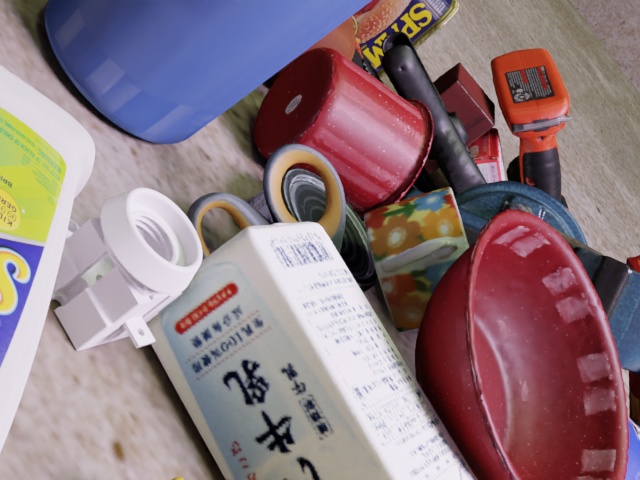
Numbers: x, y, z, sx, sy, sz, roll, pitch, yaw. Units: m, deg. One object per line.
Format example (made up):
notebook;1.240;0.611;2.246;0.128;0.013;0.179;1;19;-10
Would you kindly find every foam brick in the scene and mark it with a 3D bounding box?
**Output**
foam brick;0.104;-0.102;0.908;0.053;0.078;0.051;47;23;-15

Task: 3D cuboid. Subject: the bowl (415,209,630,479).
bowl;0.096;0.069;0.537;0.161;0.055;0.162;27;54;-45

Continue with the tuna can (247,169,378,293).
tuna can;-0.004;0.001;0.628;0.086;0.034;0.086;40;27;-26

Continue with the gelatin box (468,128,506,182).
gelatin box;0.144;-0.043;0.916;0.073;0.030;0.089;-72;151;-62

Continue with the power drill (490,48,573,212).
power drill;0.195;-0.075;0.970;0.184;0.057;0.187;-95;170;-52

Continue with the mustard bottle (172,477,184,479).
mustard bottle;-0.002;0.167;0.379;0.191;0.058;0.096;54;29;2

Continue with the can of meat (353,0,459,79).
can of meat;0.054;-0.199;0.921;0.084;0.102;0.057;46;25;-12

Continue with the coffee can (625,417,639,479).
coffee can;0.167;0.157;0.641;0.140;0.103;0.103;40;27;-28

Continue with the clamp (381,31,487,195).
clamp;0.092;-0.090;0.835;0.171;0.039;0.120;60;16;-22

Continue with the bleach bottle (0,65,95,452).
bleach bottle;-0.129;0.041;0.318;0.102;0.068;0.251;36;31;-34

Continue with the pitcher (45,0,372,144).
pitcher;-0.031;-0.158;0.534;0.149;0.243;0.145;38;29;-31

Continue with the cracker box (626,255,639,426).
cracker box;0.272;0.139;0.782;0.164;0.072;0.213;-89;168;-54

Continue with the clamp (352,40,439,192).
clamp;0.056;-0.069;0.826;0.164;0.036;0.210;34;30;-47

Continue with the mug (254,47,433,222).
mug;0.007;-0.074;0.698;0.081;0.093;0.117;31;1;-32

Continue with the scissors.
scissors;0.015;0.027;0.583;0.201;0.096;0.016;38;-11;-26
